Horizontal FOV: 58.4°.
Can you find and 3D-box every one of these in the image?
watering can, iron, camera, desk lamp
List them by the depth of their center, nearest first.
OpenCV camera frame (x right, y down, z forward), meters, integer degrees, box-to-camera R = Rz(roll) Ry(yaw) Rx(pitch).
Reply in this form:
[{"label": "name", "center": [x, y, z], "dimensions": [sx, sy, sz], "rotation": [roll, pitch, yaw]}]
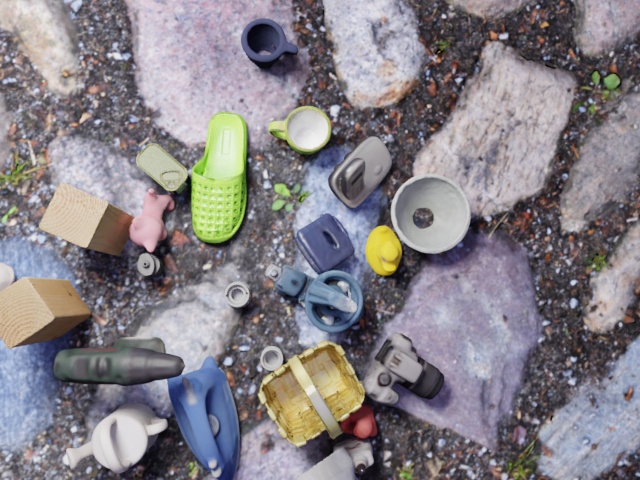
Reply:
[{"label": "watering can", "center": [-0.370, 0.371, 1.048], "dimensions": [0.173, 0.194, 0.101], "rotation": [-40, 89, -7]}, {"label": "desk lamp", "center": [0.035, 0.480, 1.064], "dimensions": [0.118, 0.213, 0.203], "rotation": [-32, 88, -7]}, {"label": "iron", "center": [-0.214, 0.362, 1.089], "dimensions": [0.118, 0.141, 0.258], "rotation": [-19, 86, -6]}, {"label": "camera", "center": [0.173, 0.278, 1.152], "dimensions": [0.137, 0.100, 0.143], "rotation": [32, 83, -1]}]

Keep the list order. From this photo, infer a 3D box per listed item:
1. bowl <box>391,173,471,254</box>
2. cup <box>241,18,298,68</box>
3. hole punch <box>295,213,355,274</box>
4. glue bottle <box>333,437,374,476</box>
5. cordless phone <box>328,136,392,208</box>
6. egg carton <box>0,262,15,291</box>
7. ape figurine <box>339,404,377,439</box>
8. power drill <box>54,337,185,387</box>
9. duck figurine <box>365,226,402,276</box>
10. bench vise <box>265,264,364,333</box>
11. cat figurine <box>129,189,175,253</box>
[{"label": "bowl", "center": [0.224, -0.051, 1.201], "dimensions": [0.167, 0.074, 0.167], "rotation": [1, 85, -5]}, {"label": "cup", "center": [-0.103, -0.396, 1.194], "dimensions": [0.118, 0.095, 0.092], "rotation": [13, 84, -4]}, {"label": "hole punch", "center": [0.011, 0.004, 1.168], "dimensions": [0.101, 0.091, 0.109], "rotation": [-35, 88, -7]}, {"label": "glue bottle", "center": [0.070, 0.418, 1.093], "dimensions": [0.078, 0.173, 0.037], "rotation": [-19, 86, -6]}, {"label": "cordless phone", "center": [0.087, -0.146, 1.142], "dimensions": [0.094, 0.185, 0.148], "rotation": [39, 83, 0]}, {"label": "egg carton", "center": [-0.664, 0.106, 1.109], "dimensions": [0.107, 0.069, 0.150], "rotation": [22, 83, -3]}, {"label": "ape figurine", "center": [0.082, 0.368, 1.140], "dimensions": [0.078, 0.092, 0.076], "rotation": [36, 83, -1]}, {"label": "power drill", "center": [-0.351, 0.224, 1.056], "dimensions": [0.229, 0.208, 0.076], "rotation": [-1, 85, -5]}, {"label": "duck figurine", "center": [0.137, 0.021, 1.181], "dimensions": [0.077, 0.086, 0.104], "rotation": [-5, 85, -5]}, {"label": "bench vise", "center": [-0.007, 0.113, 1.092], "dimensions": [0.207, 0.219, 0.121], "rotation": [8, 84, -4]}, {"label": "cat figurine", "center": [-0.337, -0.039, 1.128], "dimensions": [0.067, 0.117, 0.128], "rotation": [9, 84, -4]}]
